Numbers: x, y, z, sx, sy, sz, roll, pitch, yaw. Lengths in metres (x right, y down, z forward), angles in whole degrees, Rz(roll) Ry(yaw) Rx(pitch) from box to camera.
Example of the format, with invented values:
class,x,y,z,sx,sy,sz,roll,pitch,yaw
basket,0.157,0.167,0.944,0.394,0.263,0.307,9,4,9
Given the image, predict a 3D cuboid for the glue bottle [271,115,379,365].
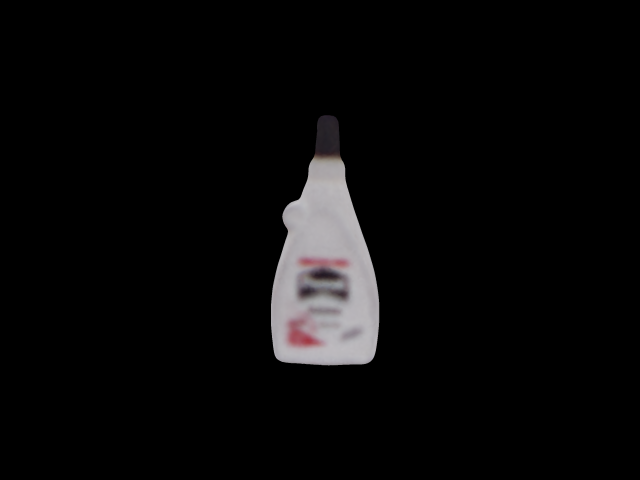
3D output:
class,x,y,z,sx,sy,sz,roll,pitch,yaw
glue bottle,0.004,0.001,0.400,0.078,0.173,0.037,0,13,0
